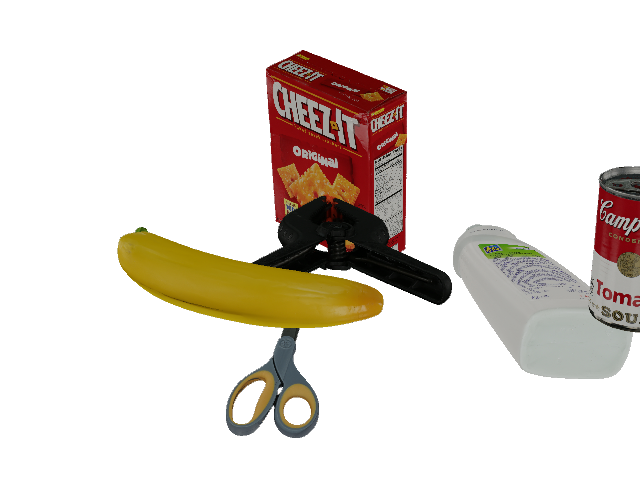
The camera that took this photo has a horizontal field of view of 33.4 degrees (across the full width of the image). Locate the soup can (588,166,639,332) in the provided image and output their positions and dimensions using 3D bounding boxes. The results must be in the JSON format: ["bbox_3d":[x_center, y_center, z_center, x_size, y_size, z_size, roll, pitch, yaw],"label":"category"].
[{"bbox_3d":[0.227,0.006,0.756,0.068,0.102,0.068,0,22,0],"label":"soup can"}]

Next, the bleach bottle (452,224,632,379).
[{"bbox_3d":[0.191,0.042,0.997,0.102,0.068,0.251,3,21,-11],"label":"bleach bottle"}]

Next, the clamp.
[{"bbox_3d":[0.023,0.007,0.882,0.164,0.036,0.210,4,19,3],"label":"clamp"}]

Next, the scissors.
[{"bbox_3d":[-0.020,0.117,1.046,0.096,0.016,0.201,21,50,19],"label":"scissors"}]

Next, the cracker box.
[{"bbox_3d":[0.018,-0.092,1.238,0.164,0.214,0.072,28,46,36],"label":"cracker box"}]

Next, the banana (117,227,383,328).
[{"bbox_3d":[-0.060,0.022,0.675,0.198,0.037,0.069,16,34,27],"label":"banana"}]
